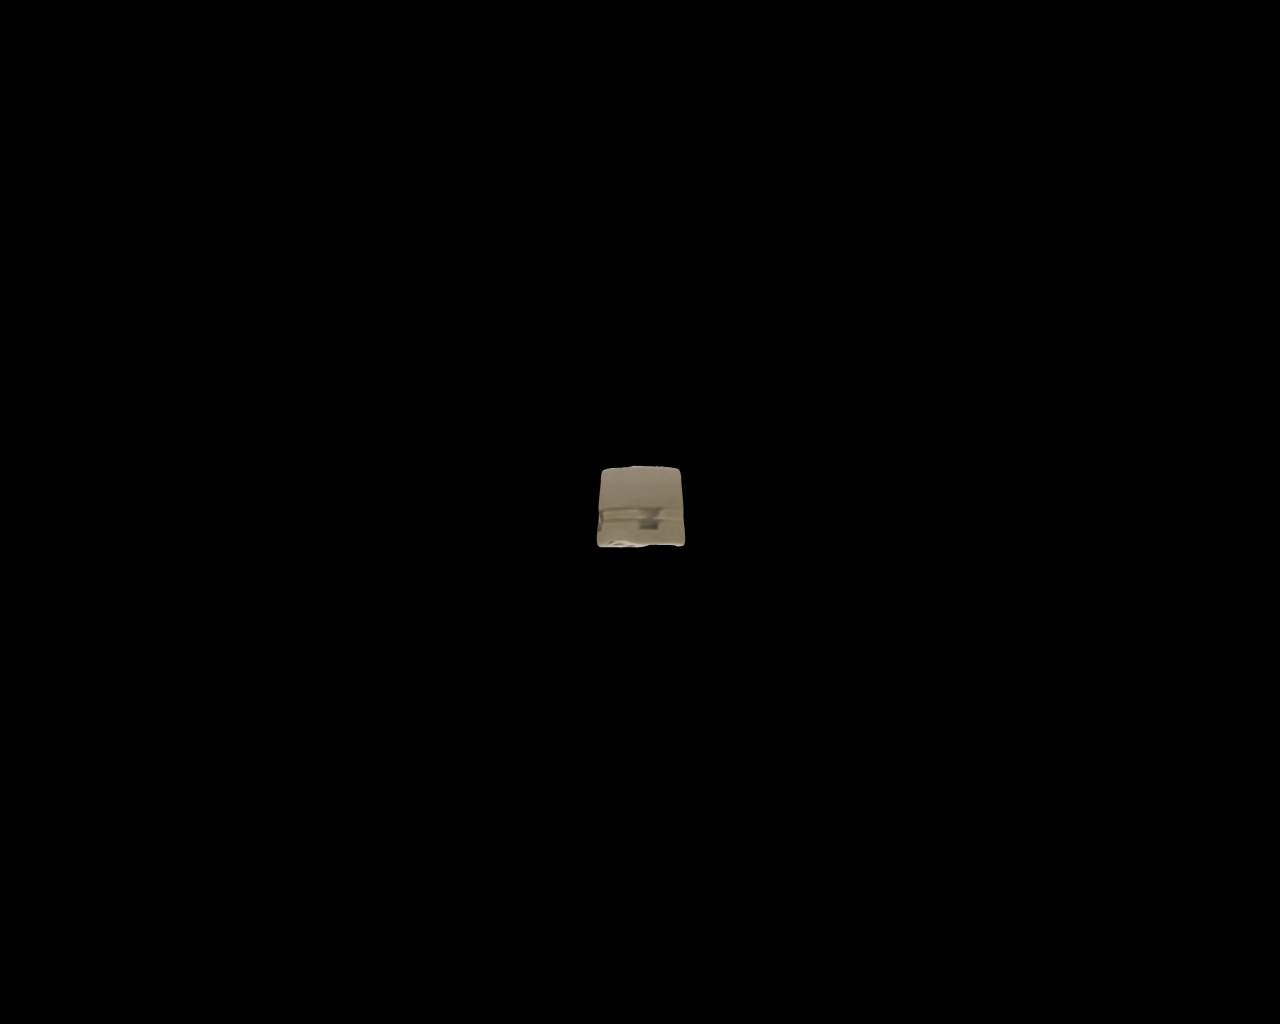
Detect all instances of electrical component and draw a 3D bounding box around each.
[{"bbox_3d":[0.001,-0.003,0.650,0.055,0.047,0.055,0,-4,0],"label":"electrical component"}]
